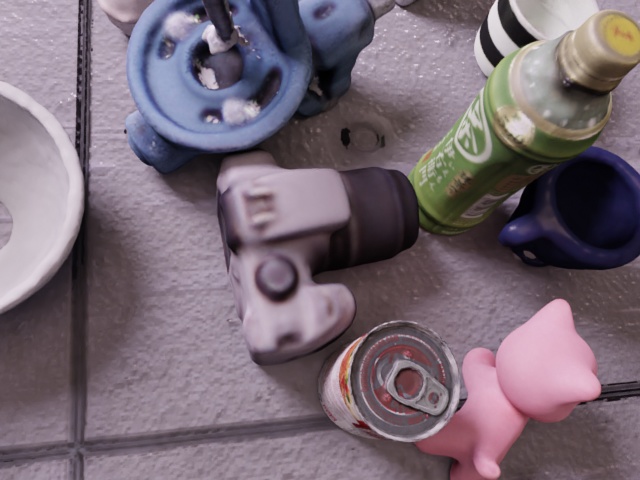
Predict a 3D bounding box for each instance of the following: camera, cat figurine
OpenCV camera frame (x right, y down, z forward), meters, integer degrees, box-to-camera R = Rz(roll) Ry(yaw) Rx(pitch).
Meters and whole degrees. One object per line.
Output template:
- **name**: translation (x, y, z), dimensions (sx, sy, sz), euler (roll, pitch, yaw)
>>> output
- **camera**: translation (0.004, 0.001, 0.395), dimensions (0.137, 0.100, 0.143), euler (-10, 76, -14)
- **cat figurine**: translation (0.132, 0.105, 0.381), dimensions (0.067, 0.117, 0.128), euler (41, 70, 3)

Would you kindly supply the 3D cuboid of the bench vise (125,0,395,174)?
- **bench vise**: translation (-0.040, -0.147, 0.367), dimensions (0.121, 0.219, 0.208), euler (39, 70, 2)

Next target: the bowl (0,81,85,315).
- **bowl**: translation (-0.232, -0.017, 0.366), dimensions (0.167, 0.074, 0.167), euler (3, 73, -11)

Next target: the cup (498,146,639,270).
- **cup**: translation (0.174, -0.009, 0.437), dimensions (0.118, 0.095, 0.091), euler (-19, 78, -16)

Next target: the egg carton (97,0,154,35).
- **egg carton**: translation (-0.111, -0.226, 0.457), dimensions (0.150, 0.069, 0.107), euler (-21, 79, -17)

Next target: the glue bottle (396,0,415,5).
- **glue bottle**: translation (0.106, -0.269, 0.460), dimensions (0.037, 0.173, 0.078), euler (45, 70, 4)
